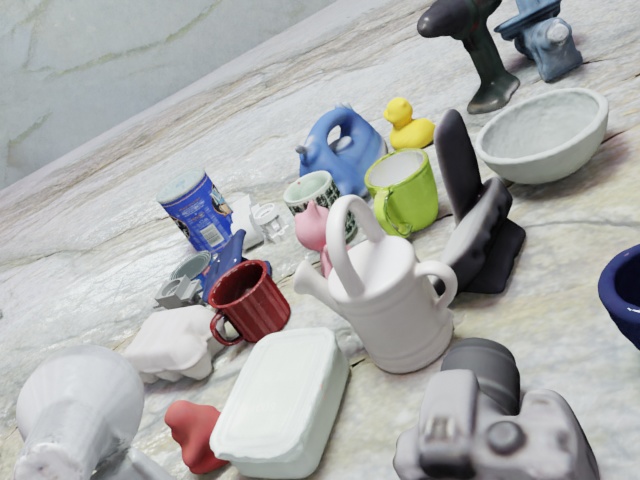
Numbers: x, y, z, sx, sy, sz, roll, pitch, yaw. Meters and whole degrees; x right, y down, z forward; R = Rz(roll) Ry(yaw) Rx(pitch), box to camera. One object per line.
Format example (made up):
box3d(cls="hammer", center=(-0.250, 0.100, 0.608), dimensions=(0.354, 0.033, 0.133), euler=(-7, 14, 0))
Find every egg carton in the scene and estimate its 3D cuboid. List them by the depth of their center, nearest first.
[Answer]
box3d(cls="egg carton", center=(-0.205, 0.150, 0.814), dimensions=(0.150, 0.069, 0.107), euler=(-13, 34, 31))

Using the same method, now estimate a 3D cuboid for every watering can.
box3d(cls="watering can", center=(0.051, 0.043, 0.600), dimensions=(0.172, 0.194, 0.101), euler=(-23, 30, 16))

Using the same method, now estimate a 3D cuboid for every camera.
box3d(cls="camera", center=(0.137, 0.140, 0.463), dimensions=(0.142, 0.101, 0.137), euler=(-13, 34, 31))

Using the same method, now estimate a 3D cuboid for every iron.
box3d(cls="iron", center=(0.035, -0.166, 0.996), dimensions=(0.118, 0.142, 0.258), euler=(-10, 35, 34))

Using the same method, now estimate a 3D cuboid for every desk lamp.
box3d(cls="desk lamp", center=(-0.196, 0.222, 0.543), dimensions=(0.118, 0.214, 0.202), euler=(-36, 29, -7))

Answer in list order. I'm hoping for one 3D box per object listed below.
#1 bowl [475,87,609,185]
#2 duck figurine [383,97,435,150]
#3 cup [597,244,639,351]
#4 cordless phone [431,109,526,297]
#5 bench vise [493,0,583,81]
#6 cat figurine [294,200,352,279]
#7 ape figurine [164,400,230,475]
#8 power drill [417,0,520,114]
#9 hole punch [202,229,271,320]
box3d(cls="bowl", center=(0.294, -0.123, 0.748), dimensions=(0.167, 0.075, 0.167), euler=(-24, 30, 15))
box3d(cls="duck figurine", center=(0.152, -0.210, 1.010), dimensions=(0.077, 0.086, 0.104), euler=(-42, 30, -17))
box3d(cls="cup", center=(0.281, 0.067, 0.443), dimensions=(0.091, 0.095, 0.117), euler=(-29, 29, 6))
box3d(cls="cordless phone", center=(0.151, -0.039, 0.640), dimensions=(0.093, 0.185, 0.148), euler=(-7, 37, 37))
box3d(cls="bench vise", center=(0.361, -0.390, 0.946), dimensions=(0.121, 0.220, 0.207), euler=(-34, 29, -3))
box3d(cls="cat figurine", center=(0.007, 0.003, 0.786), dimensions=(0.067, 0.118, 0.127), euler=(-30, 29, 4))
box3d(cls="ape figurine", center=(-0.135, 0.209, 0.630), dimensions=(0.076, 0.092, 0.078), euler=(-15, 33, 28))
box3d(cls="power drill", center=(0.257, -0.325, 0.959), dimensions=(0.075, 0.209, 0.230), euler=(0, 42, 44))
box3d(cls="hole punch", center=(-0.138, 0.051, 0.880), dimensions=(0.101, 0.091, 0.108), euler=(-25, 29, 12))
